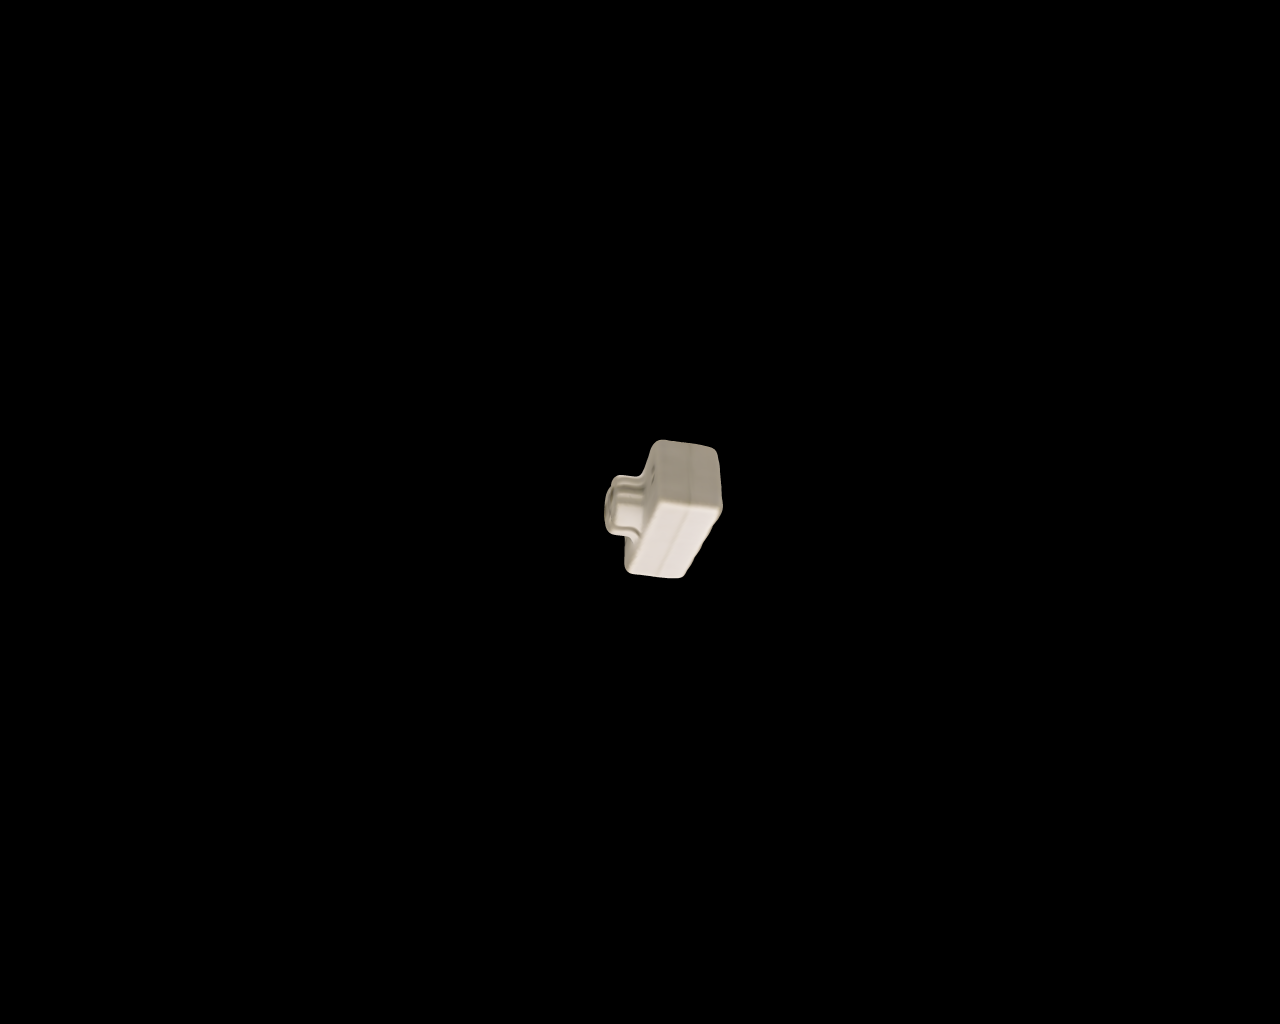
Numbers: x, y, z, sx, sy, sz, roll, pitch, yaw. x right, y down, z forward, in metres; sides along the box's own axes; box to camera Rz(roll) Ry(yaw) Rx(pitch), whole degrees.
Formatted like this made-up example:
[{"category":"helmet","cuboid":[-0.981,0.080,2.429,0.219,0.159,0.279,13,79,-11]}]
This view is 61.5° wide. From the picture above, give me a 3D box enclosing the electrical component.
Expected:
[{"category":"electrical component","cuboid":[0.001,-0.003,0.650,0.076,0.047,0.083,8,-35,-11]}]
